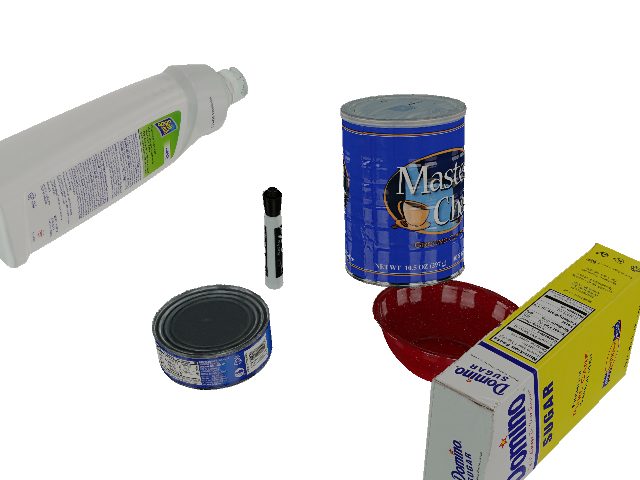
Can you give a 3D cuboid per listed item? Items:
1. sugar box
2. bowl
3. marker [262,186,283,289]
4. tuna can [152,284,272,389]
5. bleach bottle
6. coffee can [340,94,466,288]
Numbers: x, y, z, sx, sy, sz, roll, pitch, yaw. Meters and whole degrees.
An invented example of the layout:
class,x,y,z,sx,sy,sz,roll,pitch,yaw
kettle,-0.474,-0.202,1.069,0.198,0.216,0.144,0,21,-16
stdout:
class,x,y,z,sx,sy,sz,roll,pitch,yaw
sugar box,0.130,0.081,0.632,0.048,0.093,0.175,25,42,31
bowl,0.130,0.099,1.078,0.162,0.055,0.162,5,26,-3
marker,-0.047,-0.002,1.069,0.020,0.121,0.020,1,38,-1
tuna can,-0.078,0.070,0.782,0.086,0.034,0.086,-4,33,2
bleach bottle,-0.169,-0.078,0.897,0.250,0.068,0.103,-31,-29,-27
coffee can,0.070,-0.044,0.892,0.103,0.140,0.103,-2,19,0
